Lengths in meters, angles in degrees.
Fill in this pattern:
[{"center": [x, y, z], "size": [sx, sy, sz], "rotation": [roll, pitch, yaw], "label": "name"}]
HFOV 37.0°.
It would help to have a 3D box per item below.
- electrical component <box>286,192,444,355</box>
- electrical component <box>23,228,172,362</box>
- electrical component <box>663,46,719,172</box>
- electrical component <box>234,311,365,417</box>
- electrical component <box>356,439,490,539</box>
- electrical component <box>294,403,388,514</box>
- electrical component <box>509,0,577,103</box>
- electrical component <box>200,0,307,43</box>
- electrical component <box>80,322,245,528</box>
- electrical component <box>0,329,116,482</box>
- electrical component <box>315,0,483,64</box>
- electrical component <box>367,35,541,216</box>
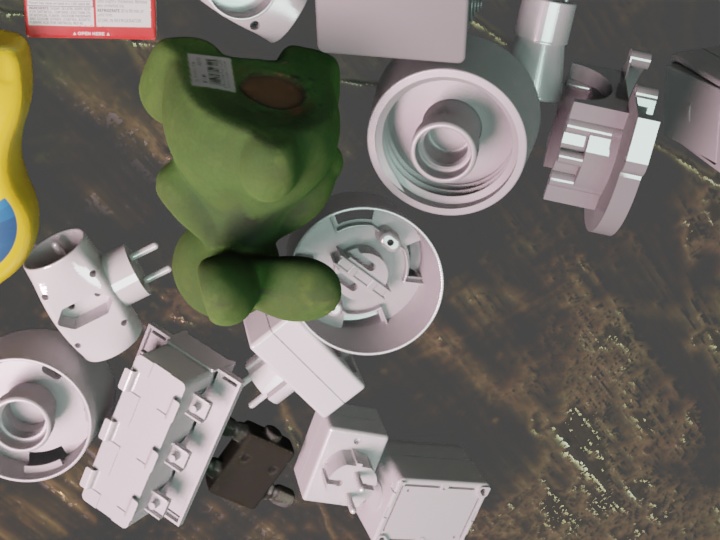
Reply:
[{"center": [0.000, 0.000, 0.709], "size": [0.099, 0.064, 0.099], "rotation": [-5, 116, -10], "label": "electrical component"}, {"center": [-0.161, 0.008, 0.691], "size": [0.079, 0.043, 0.077], "rotation": [-26, 120, -2], "label": "electrical component"}, {"center": [0.246, -0.106, 0.713], "size": [0.061, 0.096, 0.061], "rotation": [-10, 118, -8], "label": "electrical component"}, {"center": [-0.054, 0.067, 0.748], "size": [0.076, 0.047, 0.083], "rotation": [-38, 120, 7], "label": "electrical component"}, {"center": [0.049, 0.169, 0.824], "size": [0.096, 0.061, 0.061], "rotation": [9, 114, -28], "label": "electrical component"}, {"center": [-0.010, 0.145, 0.782], "size": [0.047, 0.076, 0.065], "rotation": [12, 112, -21], "label": "electrical component"}, {"center": [0.115, -0.144, 0.690], "size": [0.044, 0.044, 0.065], "rotation": [4, 110, -17], "label": "electrical component"}, {"center": [-0.061, -0.184, 0.618], "size": [0.077, 0.044, 0.079], "rotation": [29, 106, -26], "label": "electrical component"}, {"center": [-0.139, 0.109, 0.730], "size": [0.079, 0.063, 0.121], "rotation": [31, 110, 16], "label": "electrical component"}, {"center": [-0.218, 0.090, 0.719], "size": [0.099, 0.064, 0.099], "rotation": [-1, 109, -2], "label": "electrical component"}, {"center": [0.021, -0.172, 0.620], "size": [0.100, 0.048, 0.099], "rotation": [6, 133, 8], "label": "electrical component"}, {"center": [0.056, -0.085, 0.668], "size": [0.108, 0.060, 0.108], "rotation": [6, 123, 10], "label": "electrical component"}]
